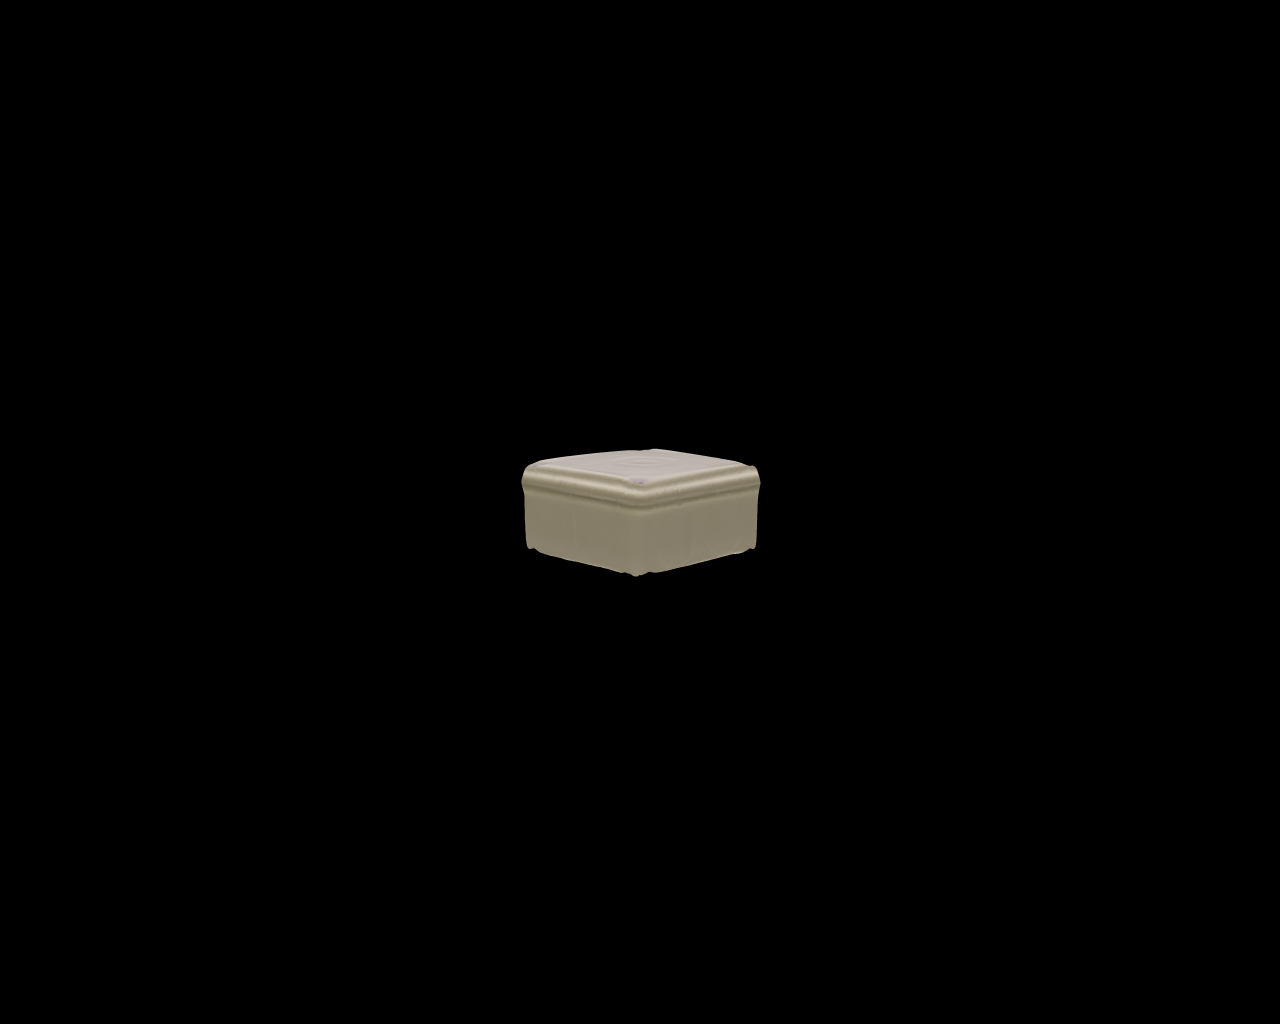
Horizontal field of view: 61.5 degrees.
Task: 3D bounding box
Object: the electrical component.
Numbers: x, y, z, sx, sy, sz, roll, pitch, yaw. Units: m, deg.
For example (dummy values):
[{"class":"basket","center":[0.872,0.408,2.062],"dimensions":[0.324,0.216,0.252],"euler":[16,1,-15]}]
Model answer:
[{"class":"electrical component","center":[0.001,-0.003,0.650],"dimensions":[0.109,0.056,0.109],"euler":[-10,15,-42]}]
